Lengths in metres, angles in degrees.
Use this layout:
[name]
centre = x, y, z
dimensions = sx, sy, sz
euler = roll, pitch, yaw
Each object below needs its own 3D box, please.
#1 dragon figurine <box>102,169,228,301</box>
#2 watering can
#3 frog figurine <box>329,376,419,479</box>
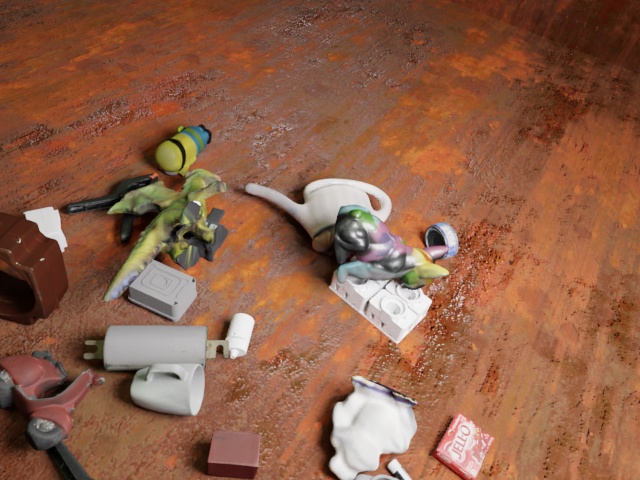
[dragon figurine]
centre = -0.336, -0.041, 1.062
dimensions = 0.244, 0.119, 0.417
euler = 16, 41, 33
[watering can]
centre = 0.004, -0.060, 1.190
dimensions = 0.348, 0.101, 0.230
euler = -1, 46, -10
[frog figurine]
centre = 0.082, 0.320, 0.854
dimensions = 0.137, 0.122, 0.161
euler = 23, 81, -1
